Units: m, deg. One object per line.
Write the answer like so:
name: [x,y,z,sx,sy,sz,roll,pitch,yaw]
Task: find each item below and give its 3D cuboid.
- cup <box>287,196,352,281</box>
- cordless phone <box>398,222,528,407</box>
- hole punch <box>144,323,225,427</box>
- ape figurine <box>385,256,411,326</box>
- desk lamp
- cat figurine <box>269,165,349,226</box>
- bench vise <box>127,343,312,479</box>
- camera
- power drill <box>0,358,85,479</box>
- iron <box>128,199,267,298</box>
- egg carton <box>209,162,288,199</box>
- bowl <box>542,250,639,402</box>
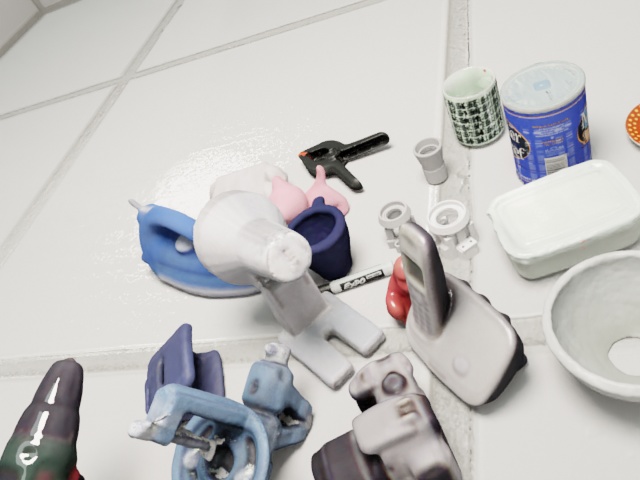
cup: [0.008,0.003,0.819,0.091,0.095,0.117,-14,43,18]
cordless phone: [0.138,0.074,0.603,0.094,0.186,0.147,-38,42,-9]
hole punch: [-0.189,0.182,0.755,0.101,0.091,0.108,-26,41,5]
ape figurine: [0.113,0.056,0.708,0.077,0.092,0.076,-17,42,14]
desk lamp: [-0.044,0.047,0.713,0.118,0.214,0.202,-44,43,-16]
cat figurine: [-0.029,-0.061,0.886,0.128,0.118,0.067,-44,43,-16]
bench vise: [-0.106,0.189,0.601,0.121,0.220,0.207,-11,44,21]
camera: [0.055,0.202,0.587,0.137,0.101,0.143,-27,41,3]
power drill: [-0.261,0.274,0.614,0.075,0.209,0.229,-8,45,23]
iron: [-0.198,0.003,0.901,0.257,0.142,0.119,14,57,39]
egg carton: [-0.125,-0.073,0.991,0.150,0.070,0.107,-17,43,15]
bowl: [0.311,0.095,0.568,0.167,0.075,0.167,-16,43,16]
